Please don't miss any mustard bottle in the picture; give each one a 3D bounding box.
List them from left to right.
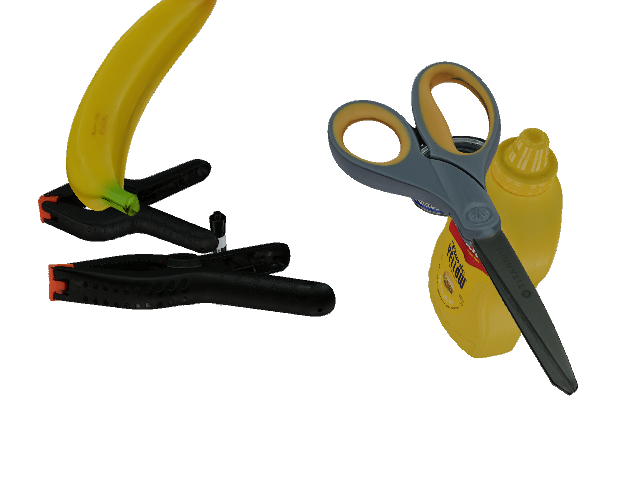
[{"bbox_3d":[0.122,-0.006,0.730,0.058,0.096,0.192,-8,-35,-14],"label":"mustard bottle"}]

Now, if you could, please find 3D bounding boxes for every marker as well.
[{"bbox_3d":[-0.115,0.020,1.212,0.020,0.121,0.020,1,33,-1],"label":"marker"}]

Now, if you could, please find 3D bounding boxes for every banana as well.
[{"bbox_3d":[-0.114,-0.086,0.657,0.070,0.197,0.037,-1,-37,17],"label":"banana"}]

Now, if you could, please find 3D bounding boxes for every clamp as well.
[{"bbox_3d":[-0.179,-0.039,1.023,0.171,0.039,0.120,6,38,-5],"label":"clamp"},{"bbox_3d":[-0.097,0.031,0.814,0.209,0.036,0.165,-2,11,-21],"label":"clamp"}]

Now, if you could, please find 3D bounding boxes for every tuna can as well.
[{"bbox_3d":[0.122,-0.060,0.964,0.086,0.034,0.086,-7,36,5],"label":"tuna can"}]

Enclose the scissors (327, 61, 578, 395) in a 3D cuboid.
[{"bbox_3d":[0.054,-0.011,0.499,0.096,0.201,0.016,-6,-40,4],"label":"scissors"}]
